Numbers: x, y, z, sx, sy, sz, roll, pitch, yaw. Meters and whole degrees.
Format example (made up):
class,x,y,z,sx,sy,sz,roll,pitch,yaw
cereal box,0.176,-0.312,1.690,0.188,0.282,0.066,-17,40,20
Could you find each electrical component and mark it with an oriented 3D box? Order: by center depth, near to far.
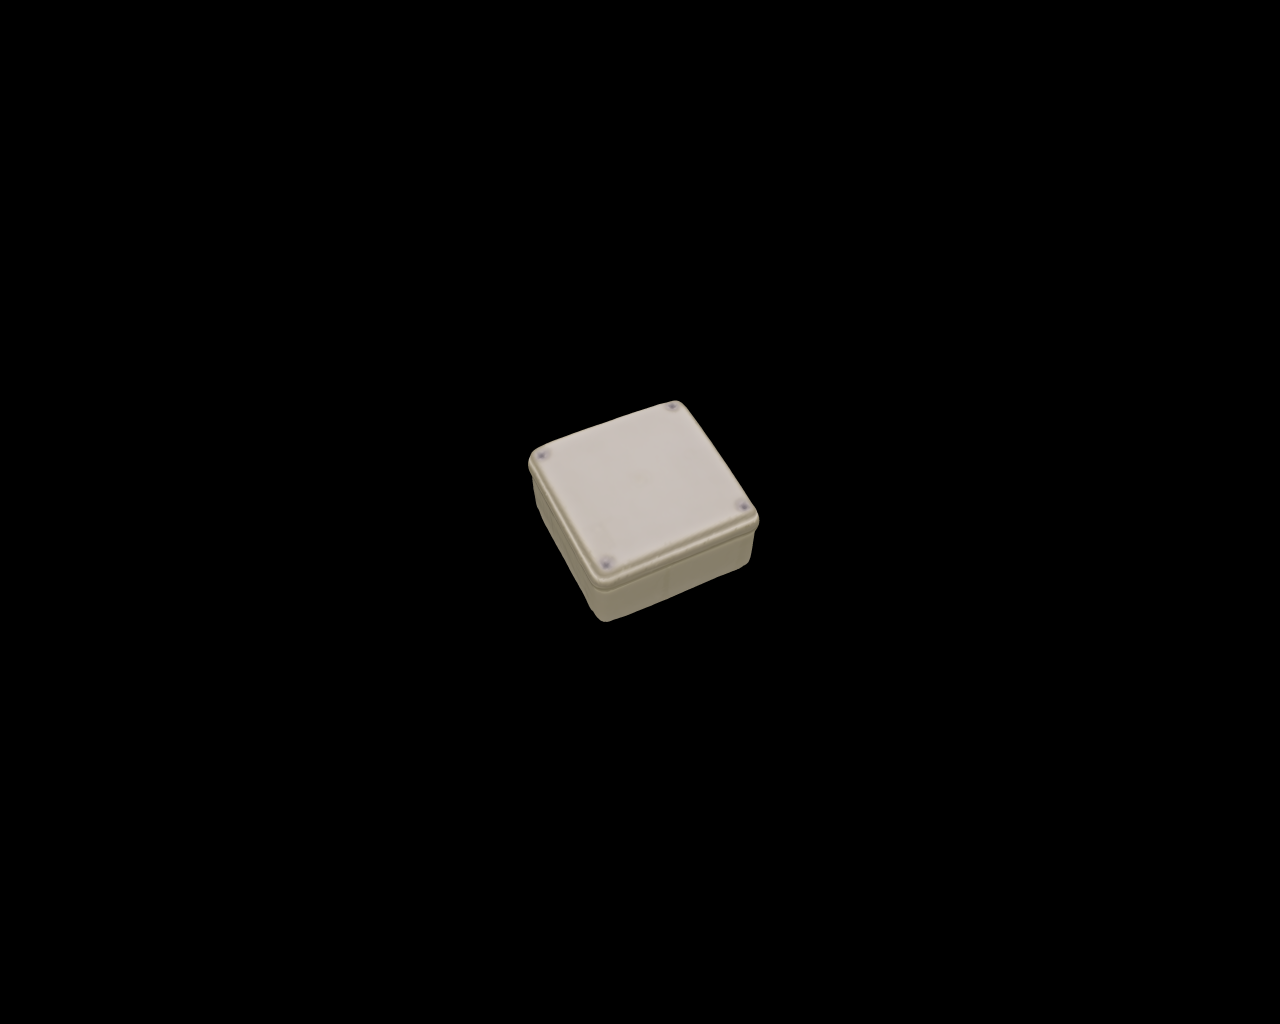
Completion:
class,x,y,z,sx,sy,sz,roll,pitch,yaw
electrical component,0.001,-0.003,0.650,0.109,0.109,0.056,-21,-34,-15
